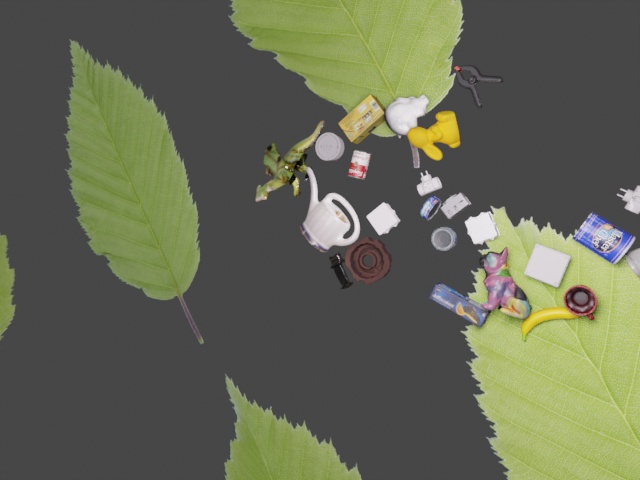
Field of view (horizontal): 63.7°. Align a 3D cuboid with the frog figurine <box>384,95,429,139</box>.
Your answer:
[{"bbox_3d":[0.316,-0.455,1.846,0.157,0.122,0.140,-31,58,36],"label":"frog figurine"}]

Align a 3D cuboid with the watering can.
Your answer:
[{"bbox_3d":[0.006,-0.101,2.009,0.222,0.104,0.351,-47,70,19],"label":"watering can"}]

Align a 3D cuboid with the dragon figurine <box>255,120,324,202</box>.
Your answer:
[{"bbox_3d":[-0.145,-0.328,2.099,0.245,0.121,0.409,29,94,32],"label":"dragon figurine"}]
